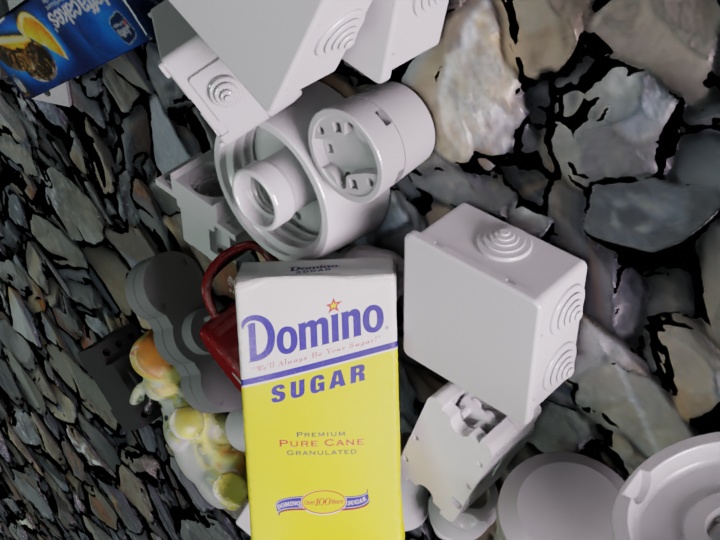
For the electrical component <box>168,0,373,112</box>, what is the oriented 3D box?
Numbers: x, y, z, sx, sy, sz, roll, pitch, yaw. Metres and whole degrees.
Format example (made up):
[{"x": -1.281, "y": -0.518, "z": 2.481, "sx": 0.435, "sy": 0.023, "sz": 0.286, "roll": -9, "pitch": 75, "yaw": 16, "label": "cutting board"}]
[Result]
[{"x": -0.040, "y": -0.137, "z": 0.497, "sx": 0.099, "sy": 0.048, "sz": 0.099, "roll": 49, "pitch": 145, "yaw": 9, "label": "electrical component"}]

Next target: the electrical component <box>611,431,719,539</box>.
[{"x": 0.179, "y": 0.134, "z": 0.505, "sx": 0.108, "sy": 0.108, "sz": 0.060, "roll": 11, "pitch": 133, "yaw": 45, "label": "electrical component"}]

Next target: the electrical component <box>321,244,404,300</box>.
[{"x": 0.000, "y": 0.000, "z": 0.667, "sx": 0.061, "sy": 0.035, "sz": 0.035, "roll": 20, "pitch": 132, "yaw": 43, "label": "electrical component"}]

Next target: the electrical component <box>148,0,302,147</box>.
[{"x": -0.071, "y": -0.119, "z": 0.591, "sx": 0.061, "sy": 0.061, "sz": 0.096, "roll": 53, "pitch": -172, "yaw": -35, "label": "electrical component"}]

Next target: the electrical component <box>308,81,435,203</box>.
[{"x": 0.008, "y": -0.071, "z": 0.586, "sx": 0.055, "sy": 0.047, "sz": 0.055, "roll": 31, "pitch": 139, "yaw": 31, "label": "electrical component"}]

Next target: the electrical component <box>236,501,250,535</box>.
[{"x": -0.042, "y": 0.180, "z": 0.842, "sx": 0.047, "sy": 0.083, "sz": 0.076, "roll": 33, "pitch": 178, "yaw": 29, "label": "electrical component"}]

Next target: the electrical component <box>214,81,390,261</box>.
[{"x": -0.042, "y": -0.055, "z": 0.648, "sx": 0.108, "sy": 0.060, "sz": 0.108, "roll": 31, "pitch": 139, "yaw": 31, "label": "electrical component"}]

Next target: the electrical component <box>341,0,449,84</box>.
[{"x": 0.001, "y": -0.154, "z": 0.523, "sx": 0.100, "sy": 0.048, "sz": 0.099, "roll": 38, "pitch": 142, "yaw": 23, "label": "electrical component"}]

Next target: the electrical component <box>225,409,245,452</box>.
[{"x": -0.076, "y": 0.125, "z": 0.857, "sx": 0.078, "sy": 0.040, "sz": 0.040, "roll": -14, "pitch": 107, "yaw": 54, "label": "electrical component"}]

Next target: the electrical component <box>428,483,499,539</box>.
[{"x": 0.066, "y": 0.160, "z": 0.715, "sx": 0.043, "sy": 0.043, "sz": 0.062, "roll": 44, "pitch": 145, "yaw": 15, "label": "electrical component"}]

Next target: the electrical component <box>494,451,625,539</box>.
[{"x": 0.116, "y": 0.149, "z": 0.614, "sx": 0.080, "sy": 0.080, "sz": 0.051, "roll": 36, "pitch": 146, "yaw": 26, "label": "electrical component"}]

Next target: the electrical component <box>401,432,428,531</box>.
[{"x": 0.031, "y": 0.144, "z": 0.746, "sx": 0.044, "sy": 0.044, "sz": 0.065, "roll": 35, "pitch": 136, "yaw": 27, "label": "electrical component"}]

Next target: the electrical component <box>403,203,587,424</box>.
[{"x": 0.072, "y": 0.021, "z": 0.585, "sx": 0.100, "sy": 0.048, "sz": 0.099, "roll": 30, "pitch": 138, "yaw": 32, "label": "electrical component"}]

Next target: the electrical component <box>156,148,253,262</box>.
[{"x": -0.098, "y": -0.042, "z": 0.743, "sx": 0.081, "sy": 0.042, "sz": 0.063, "roll": 35, "pitch": 144, "yaw": 28, "label": "electrical component"}]

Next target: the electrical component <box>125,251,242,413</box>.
[{"x": -0.123, "y": 0.048, "z": 0.839, "sx": 0.074, "sy": 0.052, "sz": 0.138, "roll": -15, "pitch": 107, "yaw": 54, "label": "electrical component"}]

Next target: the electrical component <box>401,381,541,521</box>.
[{"x": 0.067, "y": 0.100, "z": 0.651, "sx": 0.050, "sy": 0.056, "sz": 0.089, "roll": 42, "pitch": 143, "yaw": 19, "label": "electrical component"}]
